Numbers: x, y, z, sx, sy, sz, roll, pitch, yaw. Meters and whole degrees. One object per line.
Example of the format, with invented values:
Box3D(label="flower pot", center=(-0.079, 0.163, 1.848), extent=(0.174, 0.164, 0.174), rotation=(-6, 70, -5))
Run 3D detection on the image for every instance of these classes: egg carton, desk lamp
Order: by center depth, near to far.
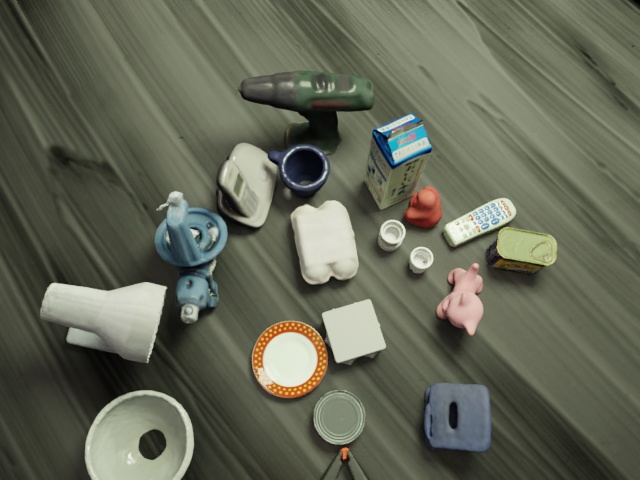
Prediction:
Box3D(label="desk lamp", center=(-0.329, 0.126, 0.904), extent=(0.203, 0.213, 0.118), rotation=(9, 72, 2))
Box3D(label="egg carton", center=(0.009, 0.004, 1.026), extent=(0.107, 0.069, 0.150), rotation=(-12, 72, -5))

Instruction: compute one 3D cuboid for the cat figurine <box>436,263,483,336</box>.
Box3D(label="cat figurine", center=(0.246, 0.100, 0.973), extent=(0.067, 0.118, 0.128), rotation=(19, 73, 6))

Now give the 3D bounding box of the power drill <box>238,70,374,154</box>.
Box3D(label="power drill", center=(-0.021, -0.229, 1.028), extent=(0.229, 0.208, 0.075), rotation=(-7, 72, -3))

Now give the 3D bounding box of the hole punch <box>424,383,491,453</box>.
Box3D(label="hole punch", center=(0.219, 0.288, 0.925), extent=(0.101, 0.091, 0.108), rotation=(4, 72, 0))

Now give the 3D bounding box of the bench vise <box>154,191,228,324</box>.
Box3D(label="bench vise", center=(-0.204, 0.021, 0.937), extent=(0.121, 0.220, 0.207), rotation=(-19, 73, -7))

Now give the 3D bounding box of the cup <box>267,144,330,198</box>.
Box3D(label="cup", center=(-0.040, -0.121, 1.052), extent=(0.117, 0.095, 0.092), rotation=(22, 73, 6))

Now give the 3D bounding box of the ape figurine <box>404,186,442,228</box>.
Box3D(label="ape figurine", center=(0.190, -0.064, 1.039), extent=(0.078, 0.092, 0.076), rotation=(-30, 75, -10))

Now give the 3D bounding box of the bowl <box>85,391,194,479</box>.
Box3D(label="bowl", center=(-0.278, 0.327, 0.913), extent=(0.167, 0.075, 0.167), rotation=(0, 72, -1))

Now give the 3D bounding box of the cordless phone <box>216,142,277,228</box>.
Box3D(label="cordless phone", center=(-0.134, -0.113, 1.001), extent=(0.094, 0.185, 0.147), rotation=(9, 72, 2))
